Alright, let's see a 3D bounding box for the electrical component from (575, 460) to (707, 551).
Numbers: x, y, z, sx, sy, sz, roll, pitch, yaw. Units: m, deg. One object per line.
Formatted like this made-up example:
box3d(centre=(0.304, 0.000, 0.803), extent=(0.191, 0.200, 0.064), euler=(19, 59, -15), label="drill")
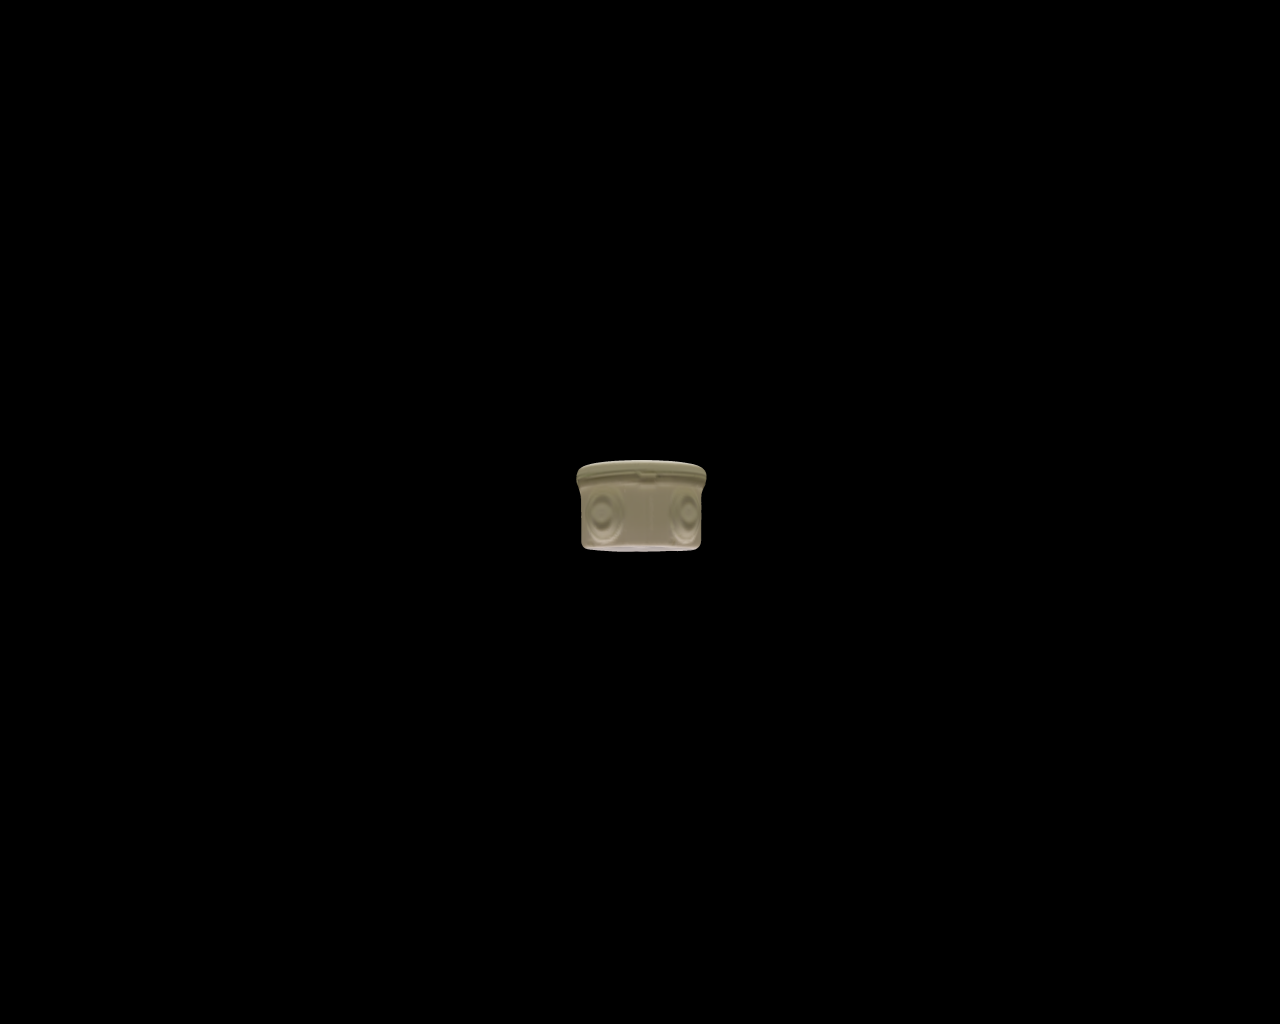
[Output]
box3d(centre=(0.001, -0.003, 0.650), extent=(0.080, 0.051, 0.080), euler=(0, -4, 0), label="electrical component")
